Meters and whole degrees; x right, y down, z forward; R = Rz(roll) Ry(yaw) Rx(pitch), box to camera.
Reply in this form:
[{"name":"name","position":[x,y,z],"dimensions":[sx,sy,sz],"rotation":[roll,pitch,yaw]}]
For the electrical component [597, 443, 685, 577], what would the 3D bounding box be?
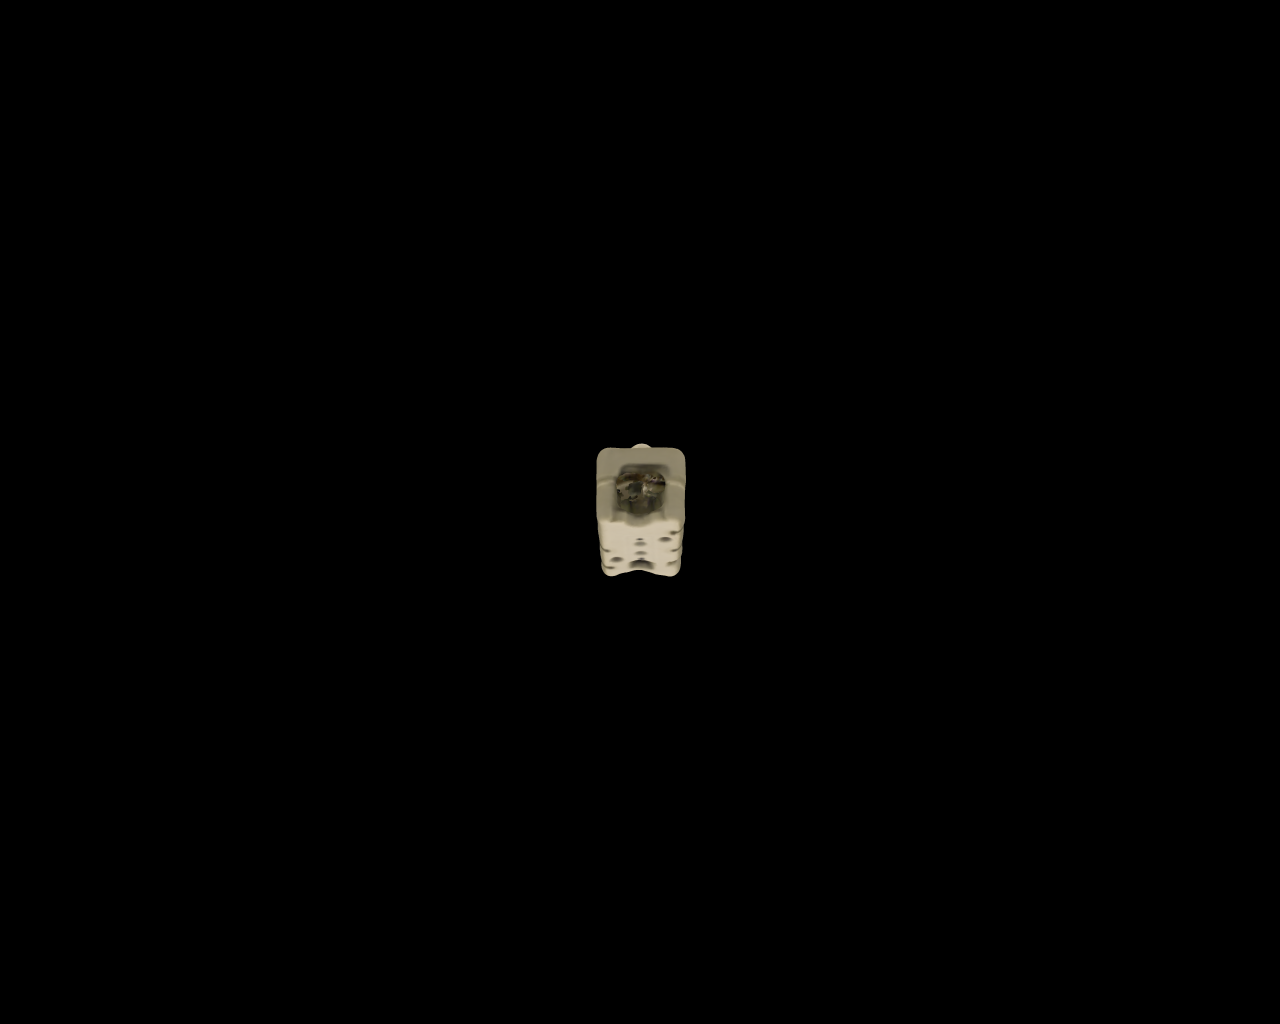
[{"name":"electrical component","position":[0.001,-0.003,0.650],"dimensions":[0.050,0.056,0.089],"rotation":[0,-25,0]}]
